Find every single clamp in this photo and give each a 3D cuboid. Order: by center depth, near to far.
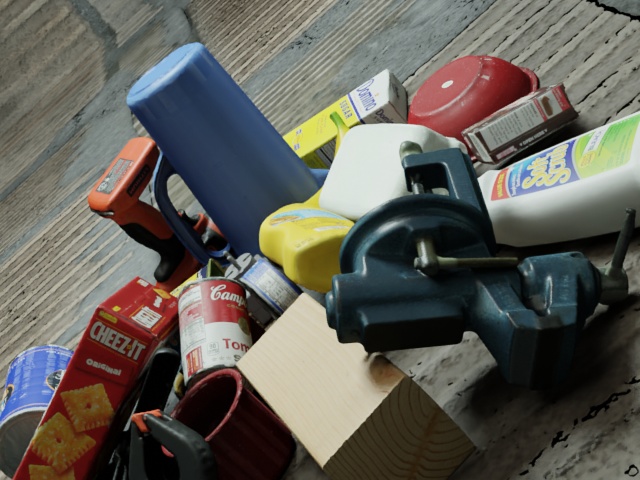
[{"bbox_3d":[-0.097,0.212,0.855,0.120,0.171,0.039,-23,-10,17],"label":"clamp"},{"bbox_3d":[-0.175,0.205,0.992,0.210,0.036,0.164,122,165,-61],"label":"clamp"}]

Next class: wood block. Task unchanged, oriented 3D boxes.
[{"bbox_3d":[0.021,0.129,0.851,0.091,0.090,0.206,-46,25,-5],"label":"wood block"}]

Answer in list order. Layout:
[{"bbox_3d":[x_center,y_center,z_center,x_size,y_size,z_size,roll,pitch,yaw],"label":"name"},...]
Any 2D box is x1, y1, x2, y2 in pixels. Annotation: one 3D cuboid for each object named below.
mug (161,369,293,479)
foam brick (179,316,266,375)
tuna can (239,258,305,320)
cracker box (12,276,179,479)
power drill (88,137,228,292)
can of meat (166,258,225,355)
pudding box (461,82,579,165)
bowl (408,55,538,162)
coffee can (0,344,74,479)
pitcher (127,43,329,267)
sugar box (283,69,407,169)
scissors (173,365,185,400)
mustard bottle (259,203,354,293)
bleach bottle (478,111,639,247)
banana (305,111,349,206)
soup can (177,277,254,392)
[{"bbox_3d":[-0.083,0.172,0.945,0.093,0.081,0.117,-50,26,-14],"label":"mug"},{"bbox_3d":[-0.093,0.118,1.081,0.053,0.051,0.078,-11,40,49],"label":"foam brick"},{"bbox_3d":[-0.039,0.057,1.055,0.033,0.086,0.086,-46,25,-9],"label":"tuna can"},{"bbox_3d":[-0.216,0.155,1.058,0.214,0.072,0.164,-62,1,8],"label":"cracker box"},{"bbox_3d":[-0.174,-0.037,1.288,0.057,0.187,0.184,9,59,48],"label":"power drill"},{"bbox_3d":[-0.135,0.077,1.175,0.084,0.057,0.102,-37,17,7],"label":"can of meat"},{"bbox_3d":[0.182,-0.107,0.984,0.090,0.039,0.113,-30,6,5],"label":"pudding box"},{"bbox_3d":[0.148,-0.145,1.132,0.162,0.055,0.162,-34,27,19],"label":"bowl"},{"bbox_3d":[-0.315,0.199,1.224,0.103,0.102,0.140,-39,25,10],"label":"coffee can"},{"bbox_3d":[-0.114,-0.092,1.213,0.145,0.242,0.149,-17,30,44],"label":"pitcher"},{"bbox_3d":[0.024,-0.133,1.309,0.176,0.048,0.093,-34,26,23],"label":"sugar box"},{"bbox_3d":[-0.150,0.132,1.187,0.096,0.016,0.202,-47,25,-12],"label":"scissors"},{"bbox_3d":[-0.007,0.002,1.030,0.096,0.058,0.192,-6,14,-17],"label":"mustard bottle"},{"bbox_3d":[0.191,-0.034,0.886,0.251,0.068,0.102,-20,31,45],"label":"bleach bottle"},{"bbox_3d":[0.007,-0.059,1.195,0.037,0.069,0.197,115,-179,-53],"label":"banana"},{"bbox_3d":[-0.098,0.095,1.010,0.069,0.068,0.102,-31,48,25],"label":"soup can"}]
